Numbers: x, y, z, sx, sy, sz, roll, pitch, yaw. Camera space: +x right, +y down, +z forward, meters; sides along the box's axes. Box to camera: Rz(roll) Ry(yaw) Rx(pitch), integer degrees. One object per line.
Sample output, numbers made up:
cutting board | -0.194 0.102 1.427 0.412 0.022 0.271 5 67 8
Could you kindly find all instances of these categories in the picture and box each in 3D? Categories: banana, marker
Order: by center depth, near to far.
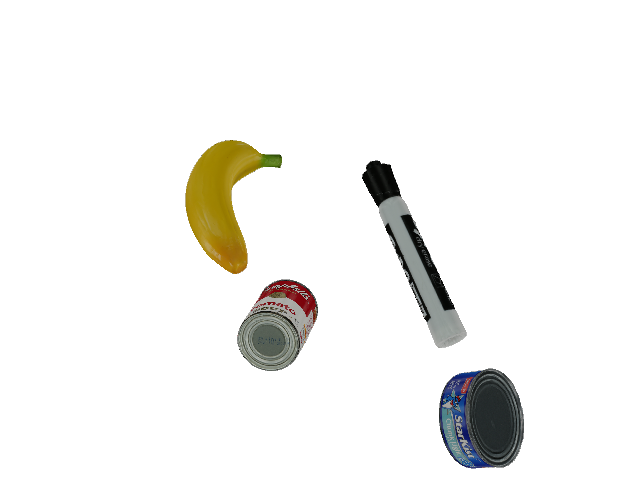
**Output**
marker | 0.053 0.005 0.624 0.020 0.121 0.020 -19 -23 -8
banana | -0.078 -0.039 0.885 0.069 0.037 0.197 10 32 2

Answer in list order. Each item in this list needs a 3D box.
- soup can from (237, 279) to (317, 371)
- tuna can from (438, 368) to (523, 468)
soup can | -0.045 0.090 1.138 0.068 0.068 0.102 0 17 11
tuna can | 0.142 0.157 0.939 0.034 0.086 0.085 -14 -10 41
